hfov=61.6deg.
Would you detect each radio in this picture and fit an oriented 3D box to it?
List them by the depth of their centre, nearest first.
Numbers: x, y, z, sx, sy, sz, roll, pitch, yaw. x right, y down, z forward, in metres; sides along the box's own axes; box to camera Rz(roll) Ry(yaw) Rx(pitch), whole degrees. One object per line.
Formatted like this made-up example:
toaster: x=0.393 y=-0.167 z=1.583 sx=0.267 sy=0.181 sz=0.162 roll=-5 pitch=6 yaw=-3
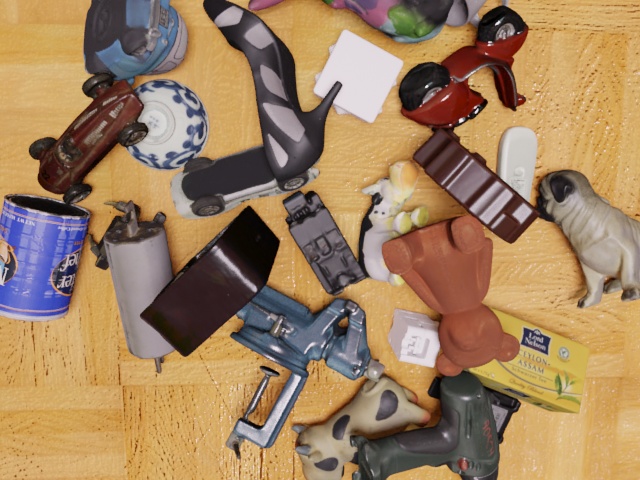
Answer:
radio: x=-0.122 y=0.040 z=0.651 sx=0.131 sy=0.230 sz=0.073 roll=-42 pitch=98 yaw=8

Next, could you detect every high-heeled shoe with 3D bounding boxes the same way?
high-heeled shoe: x=-0.085 y=-0.189 z=0.676 sx=0.249 sy=0.086 sz=0.145 roll=38 pitch=96 yaw=14

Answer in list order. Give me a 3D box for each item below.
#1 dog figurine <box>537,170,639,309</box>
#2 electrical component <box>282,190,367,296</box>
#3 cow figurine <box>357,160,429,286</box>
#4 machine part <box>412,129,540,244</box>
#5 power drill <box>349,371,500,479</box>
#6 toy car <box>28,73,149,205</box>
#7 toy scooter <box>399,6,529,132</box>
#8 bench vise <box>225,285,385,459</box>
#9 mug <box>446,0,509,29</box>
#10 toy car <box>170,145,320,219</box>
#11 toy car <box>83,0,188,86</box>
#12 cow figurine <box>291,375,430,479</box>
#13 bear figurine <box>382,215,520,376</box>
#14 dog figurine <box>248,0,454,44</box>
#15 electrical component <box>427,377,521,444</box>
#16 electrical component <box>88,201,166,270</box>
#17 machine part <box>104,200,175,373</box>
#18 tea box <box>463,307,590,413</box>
dog figurine: x=0.402 y=-0.020 z=0.742 sx=0.172 sy=0.121 sz=0.190 roll=-14 pitch=81 yaw=-34
electrical component: x=-0.001 y=-0.002 z=0.706 sx=0.058 sy=0.115 sz=0.134 roll=-31 pitch=99 yaw=-2
cow figurine: x=0.091 y=-0.024 z=0.729 sx=0.068 sy=0.098 sz=0.167 roll=-5 pitch=99 yaw=-44
machine part: x=0.197 y=-0.069 z=0.671 sx=0.179 sy=0.179 sz=0.056 roll=39 pitch=109 yaw=-8
power drill: x=0.148 y=0.297 z=0.714 sx=0.207 sy=0.086 sz=0.231 roll=-11 pitch=114 yaw=-11
toy car: x=-0.294 y=-0.122 z=0.670 sx=0.202 sy=0.053 sz=0.089 roll=-32 pitch=90 yaw=31
toy scooter: x=0.201 y=-0.199 z=0.706 sx=0.184 sy=0.075 sz=0.135 roll=-36 pitch=128 yaw=17
bench vise: x=-0.039 y=0.178 z=0.720 sx=0.224 sy=0.129 sz=0.240 roll=28 pitch=79 yaw=1
mug: x=0.201 y=-0.332 z=0.685 sx=0.109 sy=0.081 sz=0.107 roll=42 pitch=85 yaw=-5
toy car: x=-0.098 y=-0.085 z=0.712 sx=0.202 sy=0.056 sz=0.073 roll=-18 pitch=72 yaw=-1
toy car: x=-0.217 y=-0.251 z=0.659 sx=0.162 sy=0.103 sz=0.109 roll=0 pitch=87 yaw=41
cow figurine: x=0.046 y=0.275 z=0.767 sx=0.127 sy=0.085 sz=0.195 roll=39 pitch=97 yaw=-14
bear figurine: x=0.161 y=0.074 z=0.641 sx=0.120 sy=0.132 sz=0.195 roll=-16 pitch=89 yaw=18
dog figurine: x=0.026 y=-0.304 z=0.637 sx=0.219 sy=0.108 sz=0.191 roll=-19 pitch=81 yaw=-12
electrical component: x=0.223 y=0.240 z=0.790 sx=0.119 sy=0.048 sz=0.074 roll=25 pitch=96 yaw=-8
electrical component: x=-0.266 y=-0.005 z=0.730 sx=0.078 sy=0.045 sz=0.102 roll=21 pitch=101 yaw=-35
machine part: x=-0.228 y=0.065 z=0.704 sx=0.079 sy=0.079 sz=0.243 roll=-5 pitch=112 yaw=-2
tea box: x=0.280 y=0.168 z=0.755 sx=0.170 sy=0.068 sz=0.098 roll=20 pitch=72 yaw=-6
